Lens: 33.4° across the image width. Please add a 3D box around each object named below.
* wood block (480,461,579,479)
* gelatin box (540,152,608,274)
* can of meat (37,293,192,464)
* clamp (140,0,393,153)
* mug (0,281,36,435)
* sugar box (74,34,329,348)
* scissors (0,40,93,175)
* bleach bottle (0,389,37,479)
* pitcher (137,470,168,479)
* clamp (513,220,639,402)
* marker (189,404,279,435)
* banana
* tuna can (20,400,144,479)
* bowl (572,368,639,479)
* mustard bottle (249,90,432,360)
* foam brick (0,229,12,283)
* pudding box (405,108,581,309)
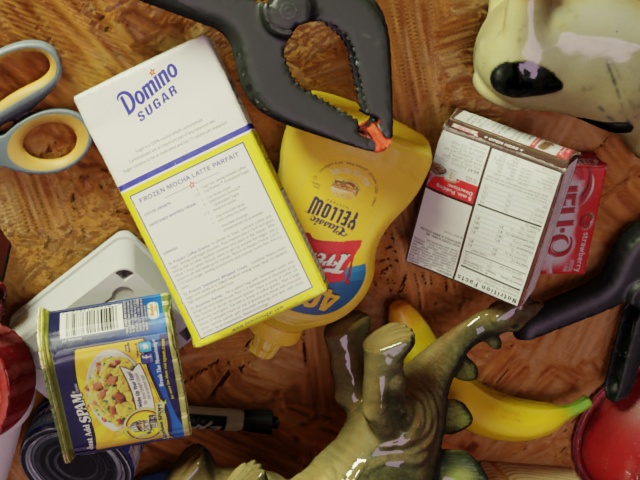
[{"bbox_3d":[0.157,0.299,0.903,0.090,0.091,0.206,7,117,-14],"label":"wood block"},{"bbox_3d":[0.159,-0.019,0.763,0.073,0.030,0.089,0,119,-10],"label":"gelatin box"},{"bbox_3d":[-0.131,0.087,0.687,0.084,0.057,0.102,-9,120,-8],"label":"can of meat"},{"bbox_3d":[-0.032,-0.133,0.628,0.164,0.036,0.210,-30,103,-1],"label":"clamp"},{"bbox_3d":[-0.221,0.078,0.658,0.093,0.081,0.117,18,91,1],"label":"mug"},{"bbox_3d":[-0.072,-0.030,0.672,0.093,0.048,0.176,-24,93,4],"label":"sugar box"},{"bbox_3d":[-0.231,-0.046,0.687,0.202,0.016,0.096,-40,118,12],"label":"scissors"},{"bbox_3d":[-0.281,0.199,0.786,0.102,0.068,0.251,13,117,-11],"label":"bleach bottle"},{"bbox_3d":[-0.082,0.304,0.827,0.145,0.149,0.242,-38,113,-8],"label":"pitcher"},{"bbox_3d":[0.227,0.037,0.801,0.120,0.039,0.171,22,107,-26],"label":"clamp"},{"bbox_3d":[-0.090,0.134,0.809,0.121,0.020,0.020,7,117,-13],"label":"marker"},{"bbox_3d":[0.118,0.112,0.827,0.197,0.037,0.069,28,94,-23],"label":"banana"},{"bbox_3d":[-0.175,0.155,0.785,0.086,0.033,0.086,4,126,5],"label":"tuna can"},{"bbox_3d":[0.293,0.172,0.878,0.162,0.055,0.162,-4,119,-8],"label":"bowl"},{"bbox_3d":[-0.005,0.001,0.728,0.096,0.058,0.192,21,114,-10],"label":"mustard bottle"},{"bbox_3d":[-0.250,0.014,0.697,0.078,0.051,0.053,-26,121,5],"label":"foam brick"},{"bbox_3d":[0.114,-0.021,0.723,0.090,0.039,0.114,23,124,17],"label":"pudding box"}]
